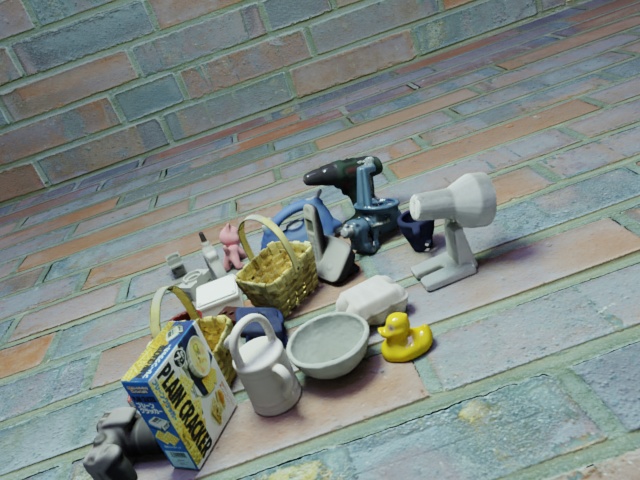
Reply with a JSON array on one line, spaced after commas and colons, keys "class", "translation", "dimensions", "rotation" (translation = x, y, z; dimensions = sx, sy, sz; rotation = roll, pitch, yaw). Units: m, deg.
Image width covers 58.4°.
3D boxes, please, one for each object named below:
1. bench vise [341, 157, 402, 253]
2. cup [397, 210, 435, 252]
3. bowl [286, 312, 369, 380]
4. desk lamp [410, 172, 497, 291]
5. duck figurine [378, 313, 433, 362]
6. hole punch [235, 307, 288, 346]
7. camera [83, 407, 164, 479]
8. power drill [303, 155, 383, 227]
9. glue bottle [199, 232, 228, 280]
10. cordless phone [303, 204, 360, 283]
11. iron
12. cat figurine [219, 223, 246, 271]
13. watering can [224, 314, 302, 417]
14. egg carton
[{"class": "bench vise", "translation": [0.129, -0.089, 1.476], "dimensions": [0.121, 0.220, 0.208], "rotation": [-4, 30, 29]}, {"class": "cup", "translation": [0.243, -0.014, 1.397], "dimensions": [0.091, 0.095, 0.118], "rotation": [-13, 27, 13]}, {"class": "bowl", "translation": [0.023, 0.218, 1.120], "dimensions": [0.167, 0.075, 0.167], "rotation": [-15, 26, 8]}, {"class": "desk lamp", "translation": [0.288, -0.026, 1.254], "dimensions": [0.203, 0.214, 0.117], "rotation": [-23, 26, -6]}, {"class": "duck figurine", "translation": [0.160, 0.176, 1.096], "dimensions": [0.104, 0.086, 0.077], "rotation": [-18, 26, 2]}, {"class": "hole punch", "translation": [-0.129, 0.188, 1.262], "dimensions": [0.101, 0.091, 0.108], "rotation": [-21, 26, -3]}, {"class": "camera", "translation": [-0.341, 0.366, 1.051], "dimensions": [0.136, 0.101, 0.143], "rotation": [-11, 27, 16]}, {"class": "power drill", "translation": [0.081, -0.132, 1.604], "dimensions": [0.230, 0.209, 0.075], "rotation": [-27, 27, -15]}, {"class": "glue bottle", "translation": [-0.287, 0.053, 1.535], "dimensions": [0.037, 0.173, 0.078], "rotation": [-29, 28, -19]}, {"class": "cordless phone", "translation": [0.013, 0.005, 1.412], "dimensions": [0.094, 0.185, 0.147], "rotation": [-33, 29, -26]}, {"class": "iron", "translation": [-0.076, -0.036, 1.601], "dimensions": [0.258, 0.142, 0.118], "rotation": [-27, 27, -14]}, {"class": "cat figurine", "translation": [-0.260, 0.011, 1.661], "dimensions": [0.067, 0.118, 0.128], "rotation": [-14, 27, 11]}, {"class": "watering can", "translation": [-0.117, 0.224, 1.068], "dimensions": [0.172, 0.194, 0.101], "rotation": [-3, 31, 30]}, {"class": "egg carton", "translation": [0.110, 0.136, 1.226], "dimensions": [0.150, 0.069, 0.107], "rotation": [-26, 27, -14]}]
